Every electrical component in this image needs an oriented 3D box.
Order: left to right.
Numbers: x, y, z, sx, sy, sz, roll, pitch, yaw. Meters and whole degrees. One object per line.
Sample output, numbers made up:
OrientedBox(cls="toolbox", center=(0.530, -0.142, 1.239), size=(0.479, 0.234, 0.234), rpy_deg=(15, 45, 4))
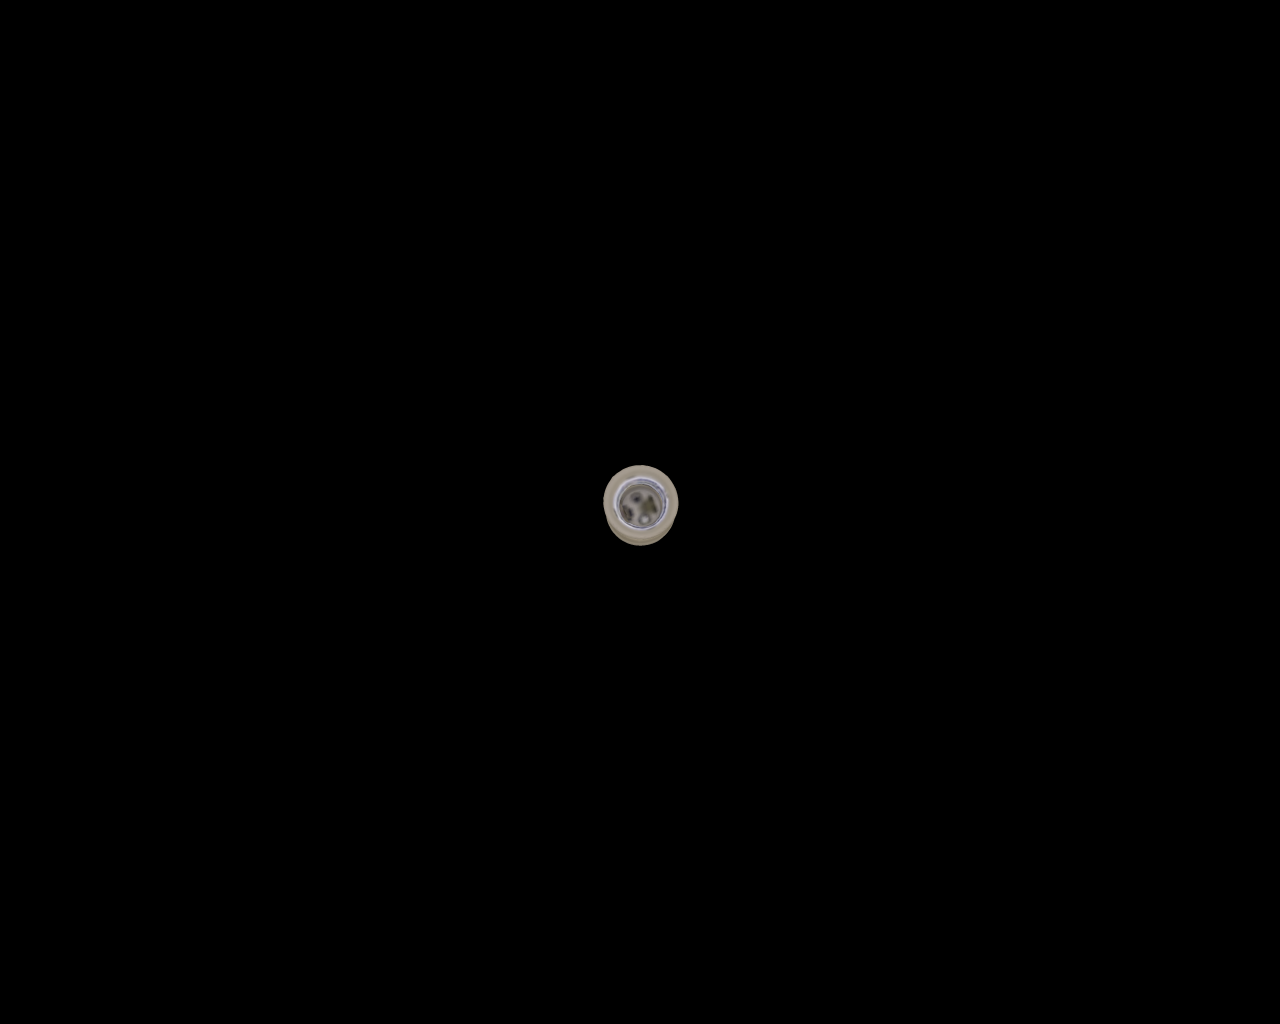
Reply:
OrientedBox(cls="electrical component", center=(0.001, -0.003, 0.650), size=(0.045, 0.045, 0.055), rpy_deg=(0, -8, 0))
